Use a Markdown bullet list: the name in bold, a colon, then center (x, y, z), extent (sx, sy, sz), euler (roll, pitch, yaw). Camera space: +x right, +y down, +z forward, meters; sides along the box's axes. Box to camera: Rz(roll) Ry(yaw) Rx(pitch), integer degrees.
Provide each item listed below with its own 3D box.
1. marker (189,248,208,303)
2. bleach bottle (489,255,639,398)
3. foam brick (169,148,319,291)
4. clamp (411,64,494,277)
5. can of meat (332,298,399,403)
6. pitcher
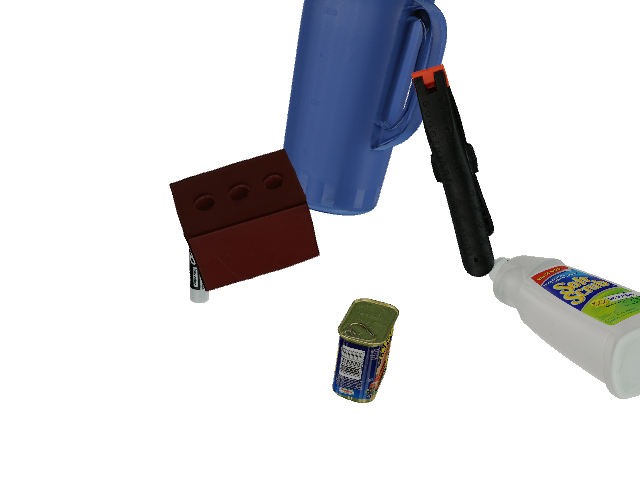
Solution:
- **marker**: center (-0.120, 0.005, 1.048), extent (0.020, 0.121, 0.020), euler (1, 26, -1)
- **bleach bottle**: center (0.239, 0.067, 1.032), extent (0.102, 0.068, 0.251), euler (-15, 22, -22)
- **foam brick**: center (-0.046, -0.013, 0.663), extent (0.078, 0.051, 0.053), euler (-18, 45, -5)
- **clamp**: center (0.112, -0.055, 0.873), extent (0.039, 0.171, 0.120), euler (-20, 21, 9)
- **can of meat**: center (0.051, 0.129, 1.250), extent (0.057, 0.084, 0.102), euler (13, 26, 11)
- **pitcher**: center (0.037, -0.150, 1.094), extent (0.145, 0.243, 0.149), euler (11, 17, -2)
